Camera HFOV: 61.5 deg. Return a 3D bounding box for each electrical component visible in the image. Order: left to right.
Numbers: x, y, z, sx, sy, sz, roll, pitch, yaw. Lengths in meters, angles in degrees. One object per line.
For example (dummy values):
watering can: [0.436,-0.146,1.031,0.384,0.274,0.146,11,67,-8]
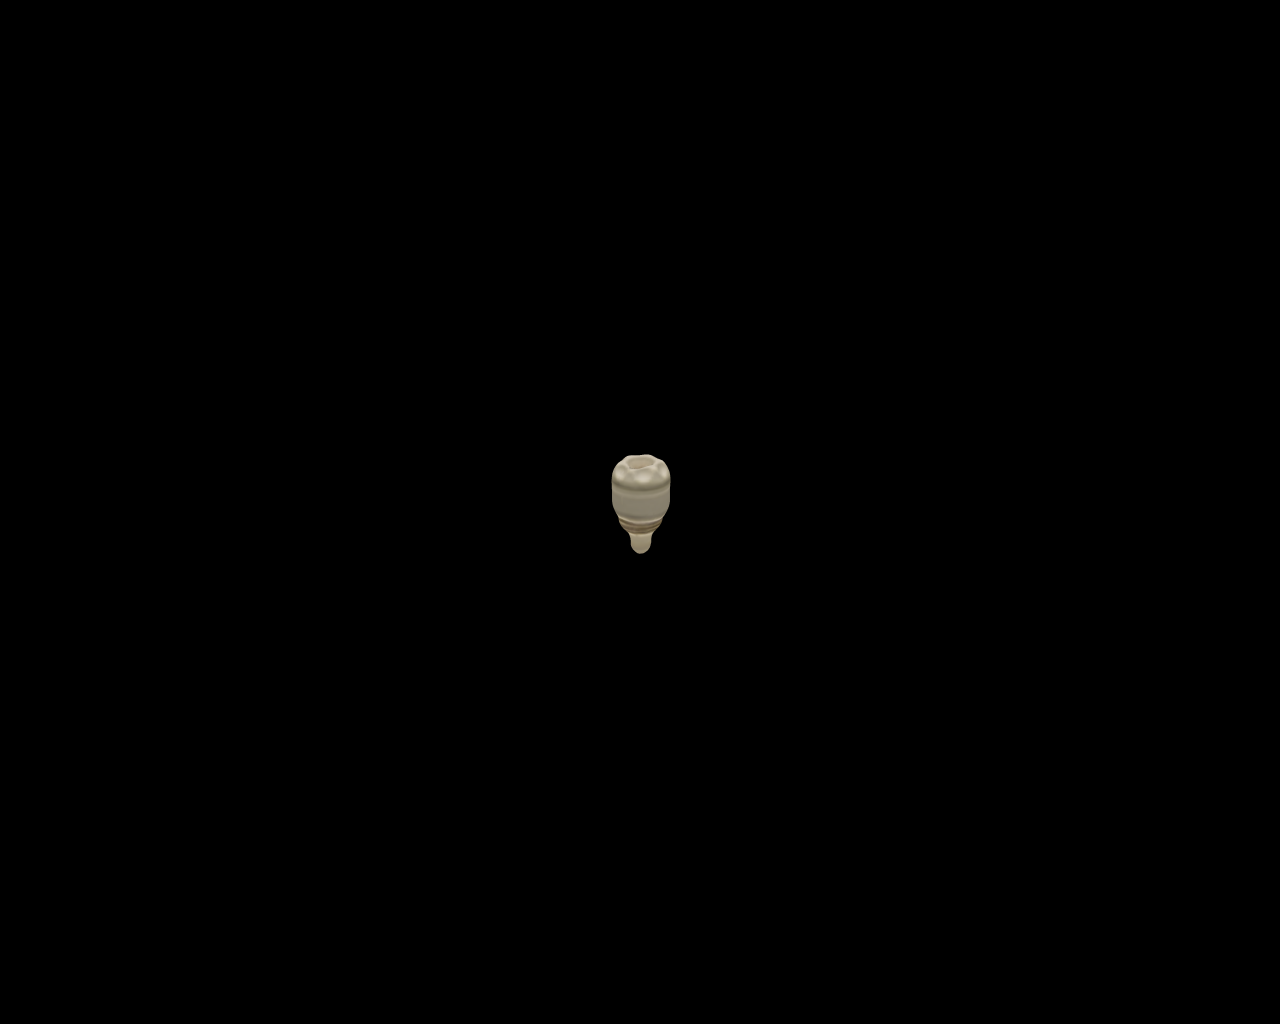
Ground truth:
electrical component: [0.001,-0.003,0.650,0.035,0.061,0.035,0,23,0]
